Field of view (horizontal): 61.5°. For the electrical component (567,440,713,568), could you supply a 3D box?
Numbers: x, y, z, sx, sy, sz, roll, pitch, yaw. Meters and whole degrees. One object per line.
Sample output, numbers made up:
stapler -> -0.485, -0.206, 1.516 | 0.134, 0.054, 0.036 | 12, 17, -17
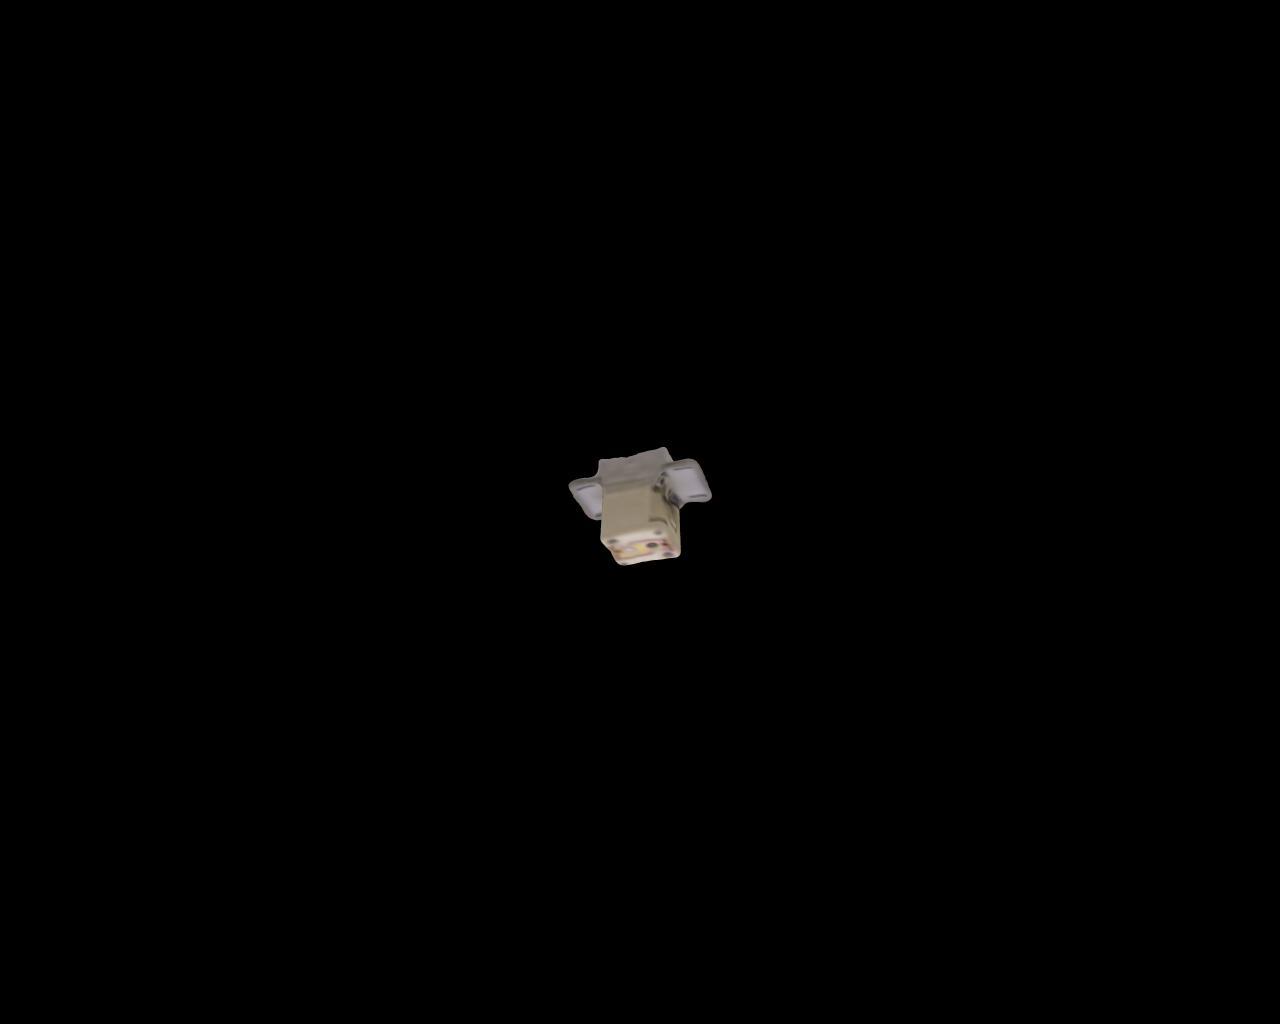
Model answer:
electrical component -> 0.001, -0.003, 0.650 | 0.081, 0.064, 0.042 | -11, -36, 16
